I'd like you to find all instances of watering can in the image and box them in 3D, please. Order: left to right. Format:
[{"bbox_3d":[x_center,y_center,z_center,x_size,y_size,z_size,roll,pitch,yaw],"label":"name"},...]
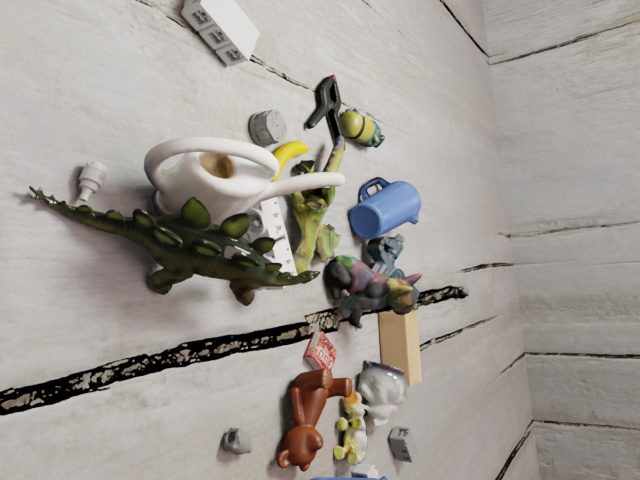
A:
[{"bbox_3d":[-0.142,-0.089,0.894,0.347,0.221,0.106,9,59,-37],"label":"watering can"}]

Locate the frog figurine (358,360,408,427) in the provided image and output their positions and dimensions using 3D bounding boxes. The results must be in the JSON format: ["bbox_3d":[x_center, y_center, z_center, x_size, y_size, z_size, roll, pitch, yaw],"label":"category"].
[{"bbox_3d":[0.163,0.413,1.372,0.137,0.121,0.162,20,73,-18],"label":"frog figurine"}]

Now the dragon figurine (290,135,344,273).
[{"bbox_3d":[0.004,-0.064,1.279,0.419,0.122,0.237,-56,146,-43],"label":"dragon figurine"}]
